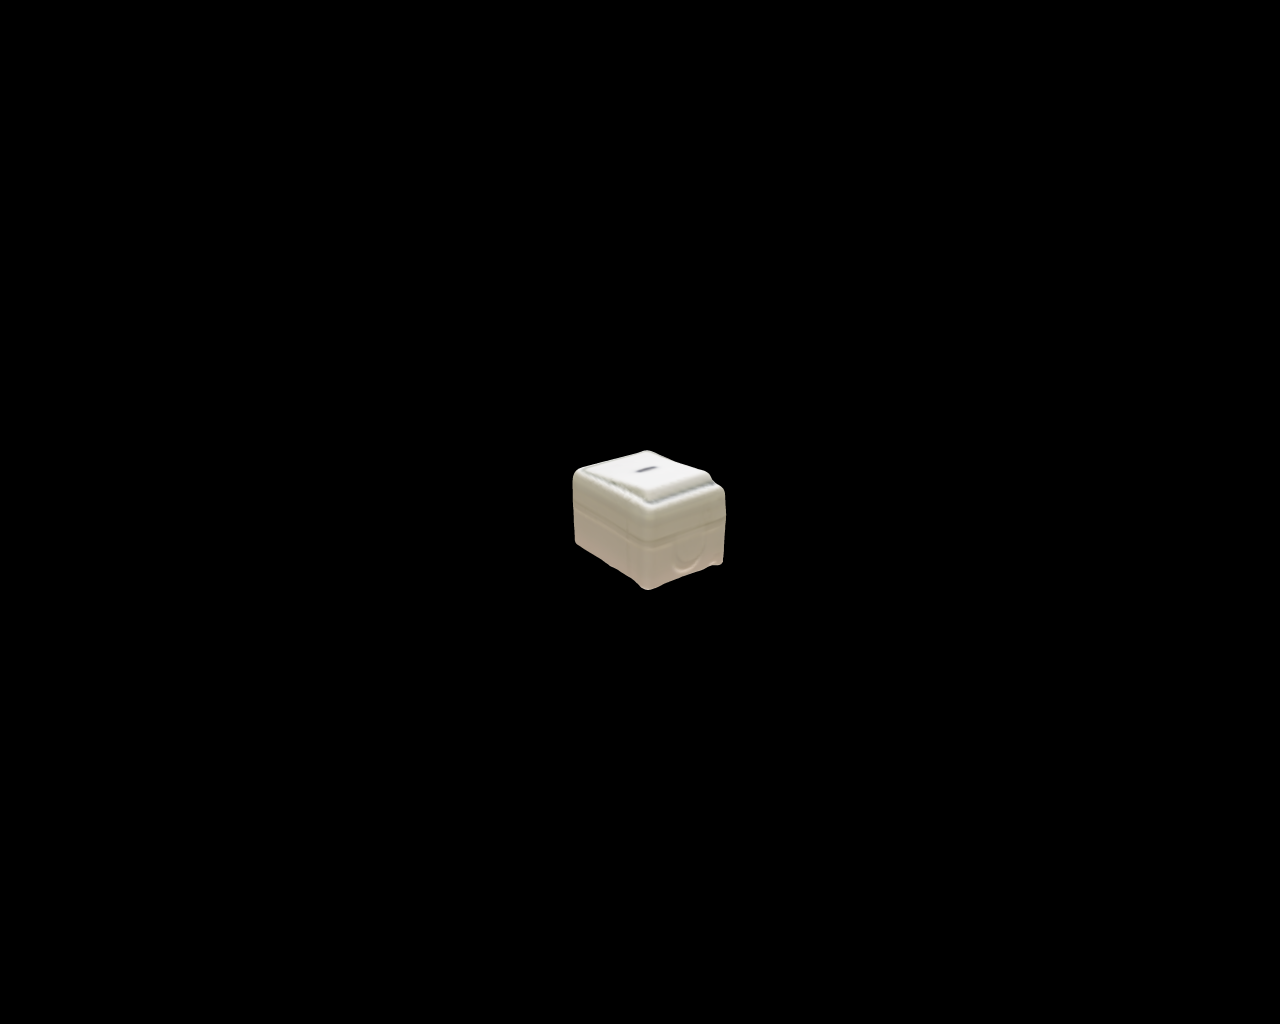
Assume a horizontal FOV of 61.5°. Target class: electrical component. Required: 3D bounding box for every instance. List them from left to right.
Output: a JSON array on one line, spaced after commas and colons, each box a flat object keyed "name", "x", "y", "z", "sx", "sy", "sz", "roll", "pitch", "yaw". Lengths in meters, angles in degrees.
[{"name": "electrical component", "x": 0.001, "y": -0.003, "z": 0.650, "sx": 0.062, "sy": 0.061, "sz": 0.096, "roll": -17, "pitch": 29, "yaw": -32}]
